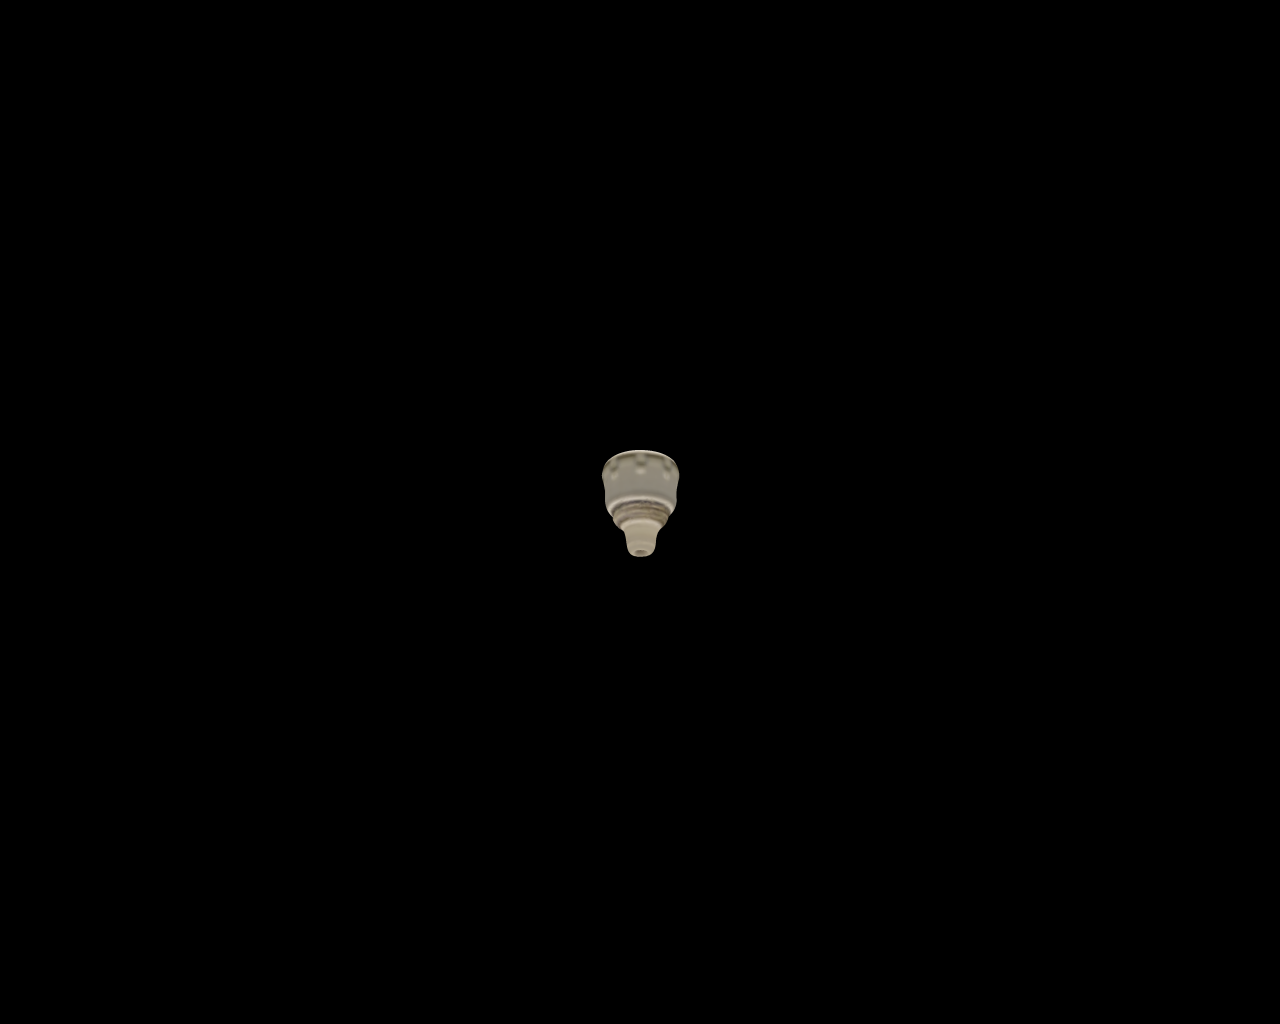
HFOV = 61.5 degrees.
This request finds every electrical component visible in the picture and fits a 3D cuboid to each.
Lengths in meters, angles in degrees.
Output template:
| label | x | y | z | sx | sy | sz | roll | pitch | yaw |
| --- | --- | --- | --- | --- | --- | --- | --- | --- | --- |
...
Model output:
| label | x | y | z | sx | sy | sz | roll | pitch | yaw |
| --- | --- | --- | --- | --- | --- | --- | --- | --- | --- |
| electrical component | 0.001 | -0.003 | 0.650 | 0.048 | 0.062 | 0.048 | 0 | -24 | 0 |
